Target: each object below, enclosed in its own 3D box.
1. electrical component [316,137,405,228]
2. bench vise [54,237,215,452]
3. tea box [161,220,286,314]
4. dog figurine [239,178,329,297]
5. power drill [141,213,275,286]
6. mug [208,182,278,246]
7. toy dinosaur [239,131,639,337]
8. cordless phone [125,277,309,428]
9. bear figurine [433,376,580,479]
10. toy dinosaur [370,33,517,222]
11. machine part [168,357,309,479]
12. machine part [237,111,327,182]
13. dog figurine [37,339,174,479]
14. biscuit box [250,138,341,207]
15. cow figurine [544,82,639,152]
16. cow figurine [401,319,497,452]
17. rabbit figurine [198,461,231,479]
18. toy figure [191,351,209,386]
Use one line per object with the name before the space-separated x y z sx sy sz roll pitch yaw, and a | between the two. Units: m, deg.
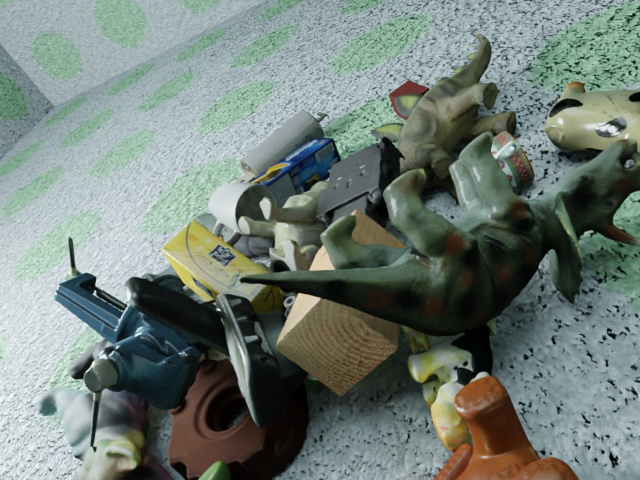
electrical component | 0.057 -0.064 0.743 0.115 0.058 0.134 -28 37 36
bench vise | -0.238 0.104 0.655 0.241 0.128 0.223 28 30 16
tea box | -0.134 0.057 0.761 0.170 0.098 0.068 32 67 29
dog figurine | 0.000 -0.005 0.807 0.190 0.172 0.121 -18 2 -38
power drill | -0.188 0.035 0.902 0.207 0.085 0.232 -47 37 -14
mug | -0.133 -0.042 0.854 0.107 0.080 0.109 18 80 49
toy dinosaur | 0.140 0.018 0.521 0.405 0.192 0.131 -29 -9 -18
cordless phone | -0.112 0.102 0.557 0.088 0.184 0.147 -51 35 9
bear figurine | 0.088 0.216 0.409 0.196 0.131 0.120 -25 32 0
toy dinosaur | 0.197 -0.193 0.854 0.199 0.105 0.471 13 55 47
machine part | -0.098 0.206 0.632 0.179 0.056 0.179 -20 36 16
machine part | -0.075 -0.183 1.088 0.243 0.079 0.079 -42 35 -16
dog figurine | -0.246 0.229 0.683 0.219 0.108 0.191 14 52 42
biscuit box | -0.050 -0.112 0.963 0.203 0.059 0.063 -39 31 -30
cow figurine | 0.376 -0.139 0.664 0.127 0.085 0.195 -42 37 -25
cow figurine | 0.140 0.125 0.536 0.098 0.068 0.167 -20 36 9
rabbit figurine | -0.134 0.288 0.509 0.159 0.121 0.170 -42 20 -20
toy figure | -0.180 0.156 0.761 0.064 0.057 0.154 -14 32 15
